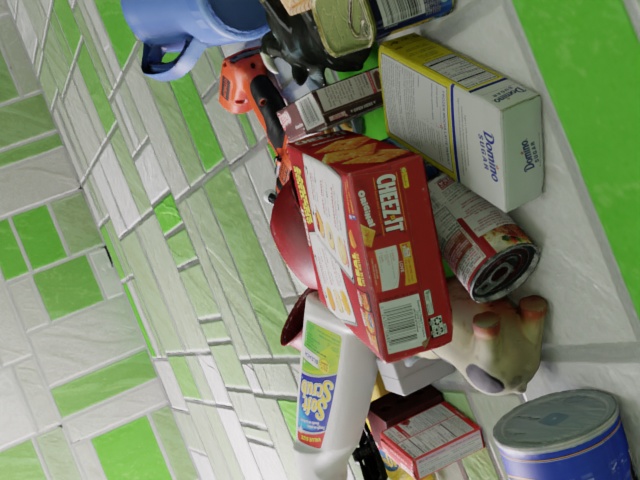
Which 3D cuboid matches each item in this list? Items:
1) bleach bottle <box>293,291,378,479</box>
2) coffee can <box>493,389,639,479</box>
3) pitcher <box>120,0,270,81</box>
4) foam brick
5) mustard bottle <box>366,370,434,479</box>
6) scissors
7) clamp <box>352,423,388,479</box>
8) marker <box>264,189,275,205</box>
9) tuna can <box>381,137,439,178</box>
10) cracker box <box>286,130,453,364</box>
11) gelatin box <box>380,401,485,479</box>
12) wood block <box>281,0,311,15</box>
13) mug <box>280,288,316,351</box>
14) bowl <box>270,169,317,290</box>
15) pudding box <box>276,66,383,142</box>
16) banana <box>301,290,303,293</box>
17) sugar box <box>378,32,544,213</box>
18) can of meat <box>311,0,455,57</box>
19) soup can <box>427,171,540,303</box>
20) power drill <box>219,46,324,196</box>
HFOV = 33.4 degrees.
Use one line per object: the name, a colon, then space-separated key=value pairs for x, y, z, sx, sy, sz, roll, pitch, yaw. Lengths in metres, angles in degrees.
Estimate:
bleach bottle: x=0.017 y=0.188 z=1.201 sx=0.103 sy=0.067 sz=0.251 roll=25 pitch=114 yaw=49
coffee can: x=0.210 y=0.207 z=0.871 sx=0.103 sy=0.102 sz=0.140 roll=7 pitch=118 yaw=69
pitcher: x=-0.137 y=-0.273 z=1.232 sx=0.243 sy=0.144 sz=0.149 roll=20 pitch=133 yaw=62
foam brick: x=0.098 y=0.201 z=1.207 sx=0.053 sy=0.078 sz=0.051 roll=31 pitch=141 yaw=60
mustard bottle: x=0.091 y=0.230 z=1.288 sx=0.191 sy=0.058 sz=0.096 roll=67 pitch=161 yaw=0
scissors: x=-0.001 y=-0.176 z=1.154 sx=0.202 sy=0.016 sz=0.096 roll=66 pitch=160 yaw=5
clamp: x=0.061 y=0.275 z=1.351 sx=0.210 sy=0.036 sz=0.164 roll=63 pitch=-174 yaw=-70
marker: x=-0.043 y=-0.045 z=1.407 sx=0.121 sy=0.020 sz=0.020 roll=32 pitch=141 yaw=60
tuna can: x=0.084 y=-0.061 z=1.023 sx=0.086 sy=0.033 sz=0.086 roll=54 pitch=157 yaw=36
cracker box: x=0.041 y=-0.004 z=0.946 sx=0.214 sy=0.072 sz=0.164 roll=-141 pitch=38 yaw=-72
gelatin box: x=0.120 y=0.216 z=1.146 sx=0.073 sy=0.089 sz=0.030 roll=31 pitch=140 yaw=60
wood block: x=-0.031 y=-0.318 z=0.962 sx=0.206 sy=0.090 sz=0.090 roll=60 pitch=160 yaw=20
mug: x=0.008 y=0.106 z=1.288 sx=0.081 sy=0.093 sz=0.117 roll=32 pitch=170 yaw=-14
bowl: x=-0.008 y=0.001 z=1.185 sx=0.162 sy=0.055 sz=0.162 roll=53 pitch=-165 yaw=-22
pudding box: x=0.018 y=-0.133 z=1.036 sx=0.039 sy=0.090 sz=0.114 roll=68 pitch=161 yaw=-6
banana: x=-0.010 y=0.057 z=1.412 sx=0.198 sy=0.037 sz=0.069 roll=59 pitch=178 yaw=27
sugar box: x=0.114 y=-0.101 z=0.881 sx=0.176 sy=0.048 sz=0.093 roll=39 pitch=146 yaw=48
can of meat: x=0.052 y=-0.194 z=0.882 sx=0.102 sy=0.083 sz=0.057 roll=7 pitch=117 yaw=69
soup can: x=0.129 y=-0.006 z=0.908 sx=0.102 sy=0.068 sz=0.068 roll=55 pitch=158 yaw=34
power drill: x=-0.057 y=-0.127 z=1.301 sx=0.188 sy=0.057 sz=0.185 roll=57 pitch=155 yaw=22
